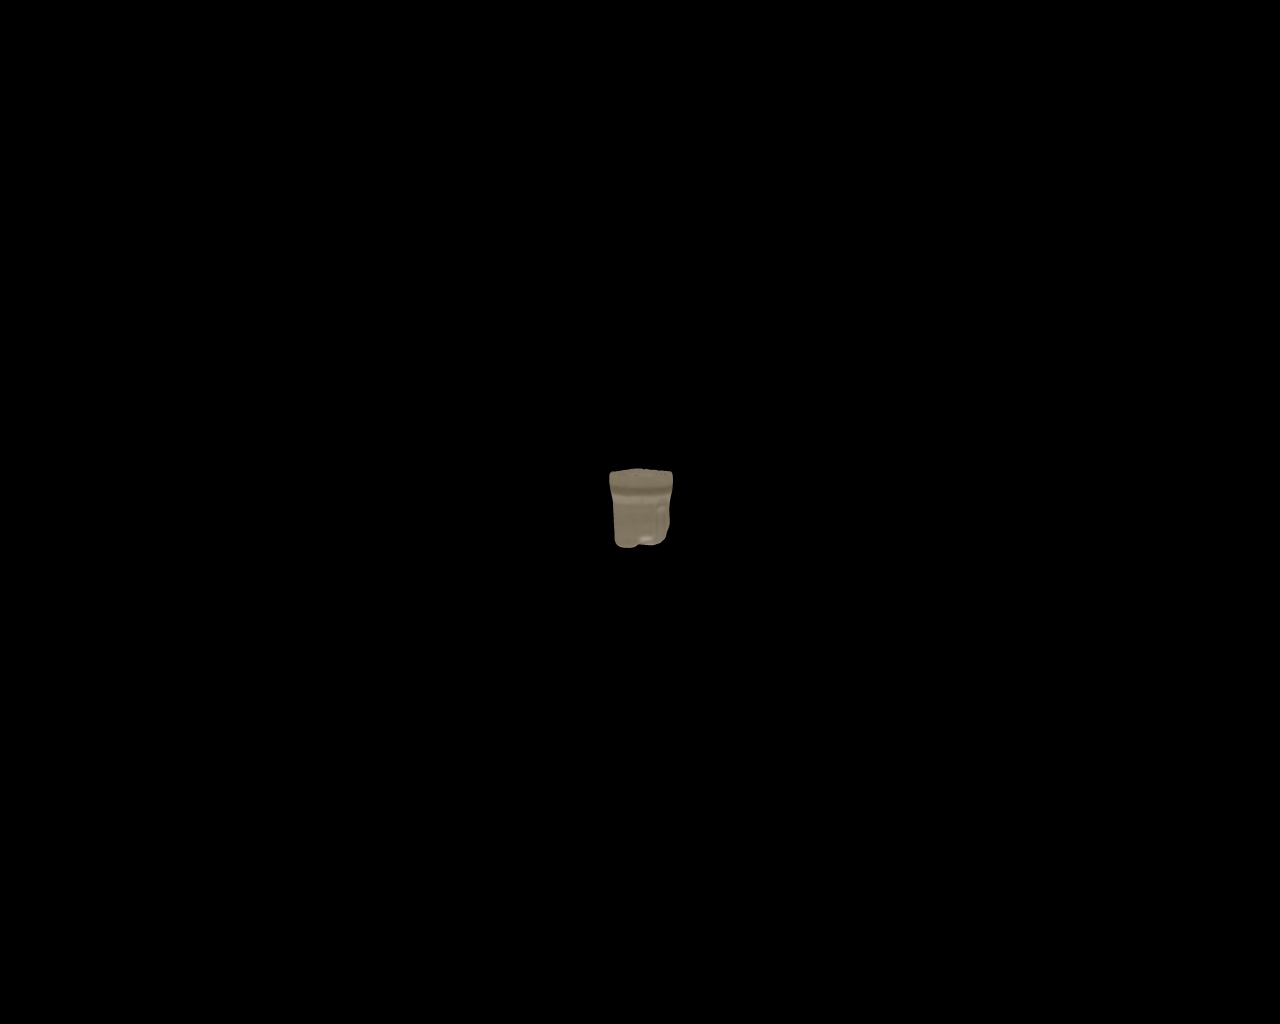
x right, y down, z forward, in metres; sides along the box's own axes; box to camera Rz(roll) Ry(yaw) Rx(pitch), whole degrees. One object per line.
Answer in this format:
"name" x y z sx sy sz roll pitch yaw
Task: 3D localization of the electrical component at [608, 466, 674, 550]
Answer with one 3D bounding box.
"electrical component" 0.001 -0.003 0.650 0.040 0.046 0.040 0 9 0
